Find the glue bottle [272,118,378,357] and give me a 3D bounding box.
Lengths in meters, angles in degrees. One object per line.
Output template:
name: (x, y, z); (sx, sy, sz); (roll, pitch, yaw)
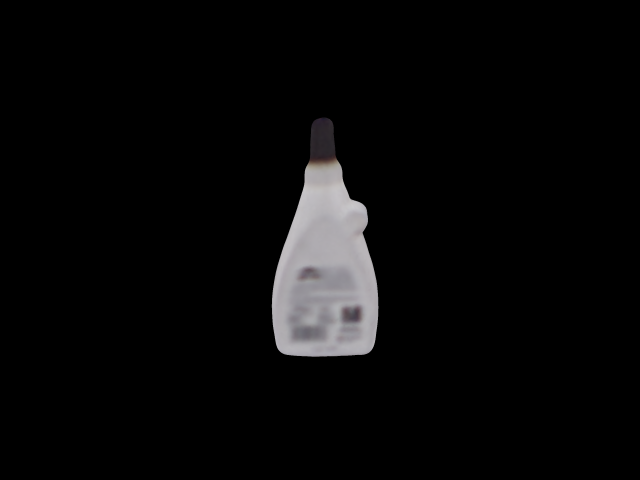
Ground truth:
glue bottle: (0.004, 0.001, 0.400); (0.078, 0.173, 0.037); (0, 25, 0)
